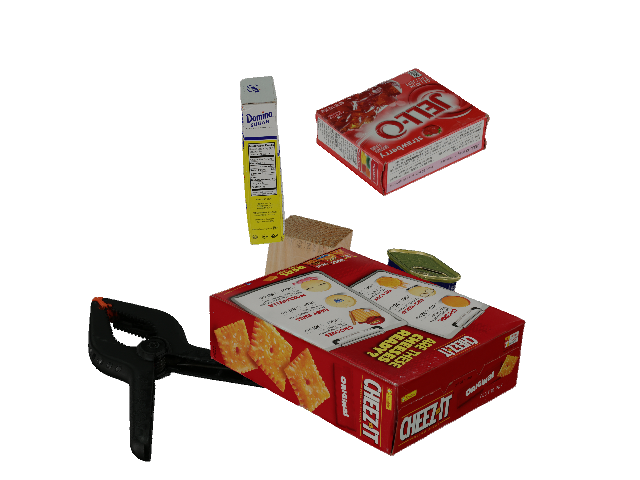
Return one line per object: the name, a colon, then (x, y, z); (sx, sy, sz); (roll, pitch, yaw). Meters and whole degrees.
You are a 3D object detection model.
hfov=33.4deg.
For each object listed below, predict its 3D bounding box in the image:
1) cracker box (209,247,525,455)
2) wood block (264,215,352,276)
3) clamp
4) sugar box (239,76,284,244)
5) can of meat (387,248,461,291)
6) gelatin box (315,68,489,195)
cracker box: (0.035, 0.085, 0.897); (0.163, 0.072, 0.214); (-19, 30, -41)
wood block: (-0.026, 0.082, 1.429); (0.090, 0.206, 0.090); (14, 21, 14)
clamp: (-0.145, 0.111, 1.008); (0.164, 0.036, 0.210); (-18, 40, -31)
sugar box: (-0.069, -0.093, 1.245); (0.048, 0.176, 0.093); (-6, 27, -3)
can of meat: (0.104, 0.064, 1.155); (0.057, 0.084, 0.102); (6, 14, -19)
gelatin box: (0.053, -0.073, 0.694); (0.089, 0.030, 0.073); (-26, 46, -25)
